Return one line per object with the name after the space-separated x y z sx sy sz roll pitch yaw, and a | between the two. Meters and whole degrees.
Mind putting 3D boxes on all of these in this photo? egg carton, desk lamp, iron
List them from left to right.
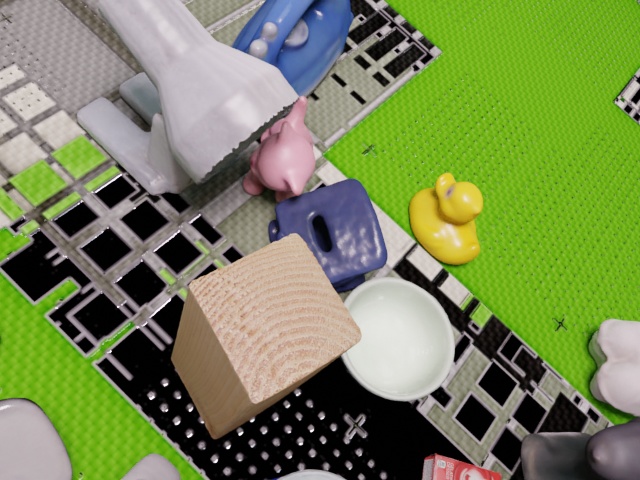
-0.134 -0.127 0.537 0.203 0.213 0.118 42 61 4 | desk lamp
-0.041 -0.237 0.660 0.118 0.141 0.258 31 60 -2 | iron
0.382 0.155 0.656 0.150 0.069 0.107 16 62 -11 | egg carton

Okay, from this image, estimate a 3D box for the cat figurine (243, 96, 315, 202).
-0.035 -0.095 0.609 0.067 0.117 0.128 19 61 -8 | cat figurine

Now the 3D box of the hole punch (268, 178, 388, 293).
0.005 0.002 0.592 0.101 0.091 0.108 -10 69 -22 | hole punch

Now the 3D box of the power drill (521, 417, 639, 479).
0.283 0.203 0.521 0.230 0.208 0.075 3 65 -16 | power drill

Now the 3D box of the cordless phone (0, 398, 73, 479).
-0.253 0.161 0.378 0.148 0.185 0.094 -30 77 -27 | cordless phone

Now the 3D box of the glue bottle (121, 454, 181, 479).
-0.132 0.189 0.411 0.037 0.173 0.078 37 60 2 | glue bottle

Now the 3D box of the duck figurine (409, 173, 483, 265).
0.156 -0.028 0.659 0.078 0.086 0.104 -21 74 -25 | duck figurine
